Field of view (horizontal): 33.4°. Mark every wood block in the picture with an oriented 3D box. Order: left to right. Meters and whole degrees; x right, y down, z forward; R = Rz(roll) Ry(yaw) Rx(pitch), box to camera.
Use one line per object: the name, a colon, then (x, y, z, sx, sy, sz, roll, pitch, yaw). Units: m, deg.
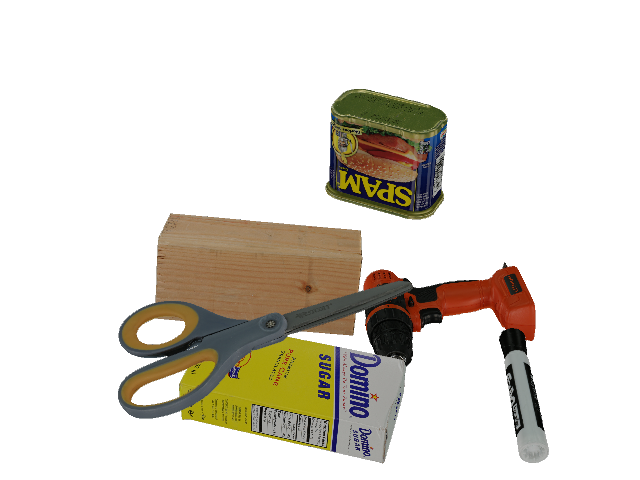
wood block: (-0.064, 0.035, 1.122, 0.206, 0.091, 0.090, 5, 20, -1)

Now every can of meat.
can of meat: (0.057, -0.075, 0.912, 0.102, 0.084, 0.057, 17, 38, 21)

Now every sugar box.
sugar box: (-0.021, 0.125, 0.900, 0.176, 0.048, 0.093, 8, 34, 11)

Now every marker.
marker: (0.136, 0.100, 0.723, 0.020, 0.020, 0.121, 0, 34, 2)

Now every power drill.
power drill: (0.143, 0.084, 1.207, 0.187, 0.057, 0.184, -3, 27, -1)

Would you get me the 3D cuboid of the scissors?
scissors: (-0.048, 0.050, 0.709, 0.201, 0.016, 0.096, -29, 49, -15)
